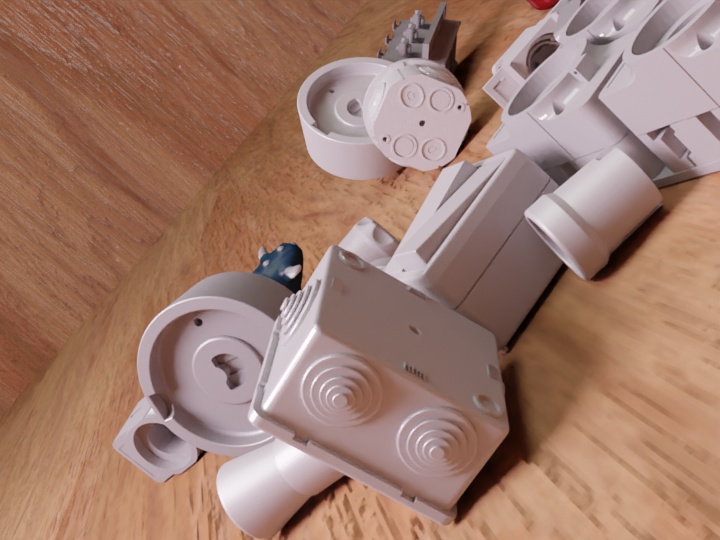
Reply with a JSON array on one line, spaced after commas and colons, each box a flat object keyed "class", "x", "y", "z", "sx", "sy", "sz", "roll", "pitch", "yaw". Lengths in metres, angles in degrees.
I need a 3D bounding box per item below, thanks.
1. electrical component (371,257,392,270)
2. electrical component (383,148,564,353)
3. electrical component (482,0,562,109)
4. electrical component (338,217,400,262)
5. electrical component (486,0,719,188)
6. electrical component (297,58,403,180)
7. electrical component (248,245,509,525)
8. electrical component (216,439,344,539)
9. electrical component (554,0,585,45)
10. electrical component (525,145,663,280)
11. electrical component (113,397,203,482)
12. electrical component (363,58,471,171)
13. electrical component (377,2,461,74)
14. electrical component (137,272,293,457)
[{"class": "electrical component", "x": 0.015, "y": 0.027, "z": 0.572, "sx": 0.066, "sy": 0.048, "sz": 0.055, "roll": -38, "pitch": 24, "yaw": 39}, {"class": "electrical component", "x": 0.051, "y": -0.005, "z": 0.508, "sx": 0.096, "sy": 0.061, "sz": 0.062, "roll": -53, "pitch": 14, "yaw": -17}, {"class": "electrical component", "x": 0.119, "y": -0.134, "z": 0.704, "sx": 0.081, "sy": 0.042, "sz": 0.064, "roll": -48, "pitch": 9, "yaw": 1}, {"class": "electrical component", "x": 0.000, "y": 0.000, "z": 0.700, "sx": 0.062, "sy": 0.043, "sz": 0.043, "roll": -50, "pitch": 13, "yaw": 3}, {"class": "electrical component", "x": 0.142, "y": -0.096, "z": 0.477, "sx": 0.105, "sy": 0.060, "sz": 0.186, "roll": -53, "pitch": 14, "yaw": -19}, {"class": "electrical component", "x": 0.002, "y": -0.125, "z": 0.928, "sx": 0.108, "sy": 0.108, "sz": 0.060, "roll": -57, "pitch": -21, "yaw": -33}, {"class": "electrical component", "x": 0.010, "y": 0.041, "z": 0.430, "sx": 0.048, "sy": 0.100, "sz": 0.099, "roll": -57, "pitch": 9, "yaw": 21}, {"class": "electrical component", "x": -0.034, "y": 0.099, "z": 0.534, "sx": 0.065, "sy": 0.044, "sz": 0.044, "roll": -38, "pitch": 16, "yaw": 22}, {"class": "electrical component", "x": 0.154, "y": -0.153, "z": 0.624, "sx": 0.056, "sy": 0.050, "sz": 0.089, "roll": -40, "pitch": 16, "yaw": 35}, {"class": "electrical component", "x": 0.100, "y": -0.025, "z": 0.457, "sx": 0.046, "sy": 0.040, "sz": 0.040, "roll": -42, "pitch": 13, "yaw": 4}, {"class": "electrical component", "x": -0.137, "y": 0.113, "z": 0.803, "sx": 0.089, "sy": 0.050, "sz": 0.055, "roll": -40, "pitch": 15, "yaw": 33}, {"class": "electrical component", "x": 0.044, "y": -0.117, "z": 0.816, "sx": 0.080, "sy": 0.080, "sz": 0.051, "roll": -46, "pitch": 18, "yaw": 12}, {"class": "electrical component", "x": 0.055, "y": -0.196, "z": 1.009, "sx": 0.121, "sy": 0.063, "sz": 0.078, "roll": -69, "pitch": -16, "yaw": -57}, {"class": "electrical component", "x": -0.074, "y": 0.053, "z": 0.660, "sx": 0.108, "sy": 0.108, "sz": 0.060, "roll": -42, "pitch": 9, "yaw": 26}]
